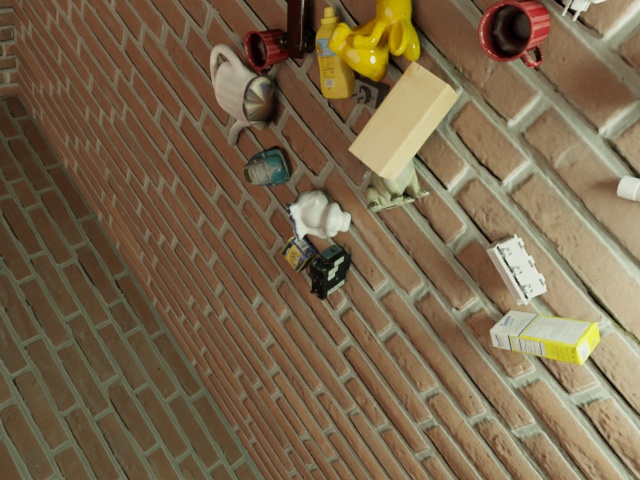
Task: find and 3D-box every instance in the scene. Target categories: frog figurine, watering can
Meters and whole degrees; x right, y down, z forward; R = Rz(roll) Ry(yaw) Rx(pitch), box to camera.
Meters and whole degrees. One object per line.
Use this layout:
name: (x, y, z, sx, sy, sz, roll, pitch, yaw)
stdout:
frog figurine: (0.004, -0.069, 1.377, 0.159, 0.124, 0.136, -7, 100, 13)
watering can: (-0.217, -0.373, 1.439, 0.227, 0.105, 0.339, 35, 148, 32)
